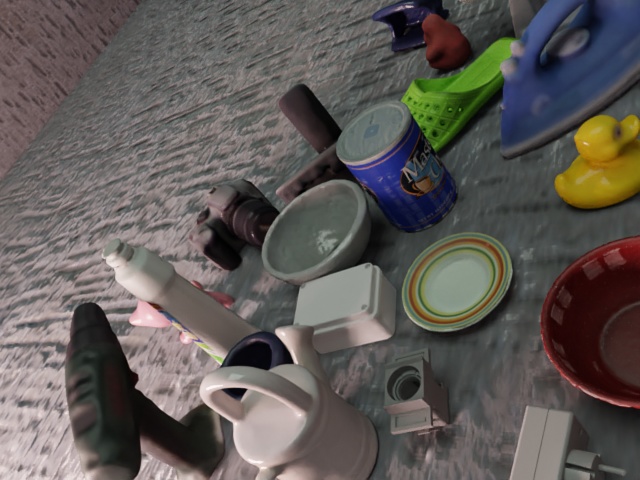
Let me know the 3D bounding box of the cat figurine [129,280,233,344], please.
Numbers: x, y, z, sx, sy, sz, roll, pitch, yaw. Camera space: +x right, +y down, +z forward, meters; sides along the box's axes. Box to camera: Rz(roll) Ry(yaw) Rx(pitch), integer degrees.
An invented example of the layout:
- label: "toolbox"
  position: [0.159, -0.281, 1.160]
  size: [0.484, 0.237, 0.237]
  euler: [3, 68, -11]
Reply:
- label: "cat figurine"
  position: [-0.215, 0.097, 0.856]
  size: [0.127, 0.118, 0.067]
  euler: [-25, 40, 23]

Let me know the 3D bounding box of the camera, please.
- label: "camera"
  position: [-0.131, -0.027, 0.918]
  size: [0.143, 0.101, 0.136]
  euler: [-52, 37, -12]

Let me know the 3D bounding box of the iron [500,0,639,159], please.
- label: "iron"
  position: [0.294, -0.230, 0.689]
  size: [0.258, 0.142, 0.118]
  euler: [-43, 36, 0]

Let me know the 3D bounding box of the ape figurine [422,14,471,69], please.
- label: "ape figurine"
  position: [0.195, -0.322, 0.916]
  size: [0.078, 0.092, 0.076]
  euler: [-44, 36, -2]

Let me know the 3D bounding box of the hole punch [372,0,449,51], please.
- label: "hole punch"
  position: [0.162, -0.411, 1.037]
  size: [0.108, 0.091, 0.101]
  euler: [0, 54, 43]

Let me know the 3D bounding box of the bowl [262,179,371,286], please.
- label: "bowl"
  position: [0.007, 0.003, 0.780]
  size: [0.167, 0.075, 0.167]
  euler: [-25, 40, 23]

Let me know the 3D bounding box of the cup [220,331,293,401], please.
- label: "cup"
  position: [-0.066, 0.171, 0.663]
  size: [0.117, 0.095, 0.091]
  euler: [-23, 41, 25]

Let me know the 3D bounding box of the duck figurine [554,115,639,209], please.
- label: "duck figurine"
  position: [0.291, -0.088, 0.597]
  size: [0.104, 0.086, 0.077]
  euler: [-30, 38, 17]

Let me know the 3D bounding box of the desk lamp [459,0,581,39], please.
- label: "desk lamp"
  position: [0.276, -0.389, 0.804]
  size: [0.202, 0.214, 0.118]
  euler: [-11, 47, 36]

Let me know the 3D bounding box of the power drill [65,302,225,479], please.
- label: "power drill"
  position: [-0.211, 0.198, 0.675]
  size: [0.075, 0.209, 0.229]
  euler: [-38, 36, 7]

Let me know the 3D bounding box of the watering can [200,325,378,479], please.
- label: "watering can"
  position: [-0.035, 0.165, 0.555]
  size: [0.101, 0.195, 0.172]
  euler: [-31, 38, 16]

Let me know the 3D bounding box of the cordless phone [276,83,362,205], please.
- label: "cordless phone"
  position: [-0.025, -0.134, 0.853]
  size: [0.147, 0.186, 0.094]
  euler: [-39, 36, 5]
